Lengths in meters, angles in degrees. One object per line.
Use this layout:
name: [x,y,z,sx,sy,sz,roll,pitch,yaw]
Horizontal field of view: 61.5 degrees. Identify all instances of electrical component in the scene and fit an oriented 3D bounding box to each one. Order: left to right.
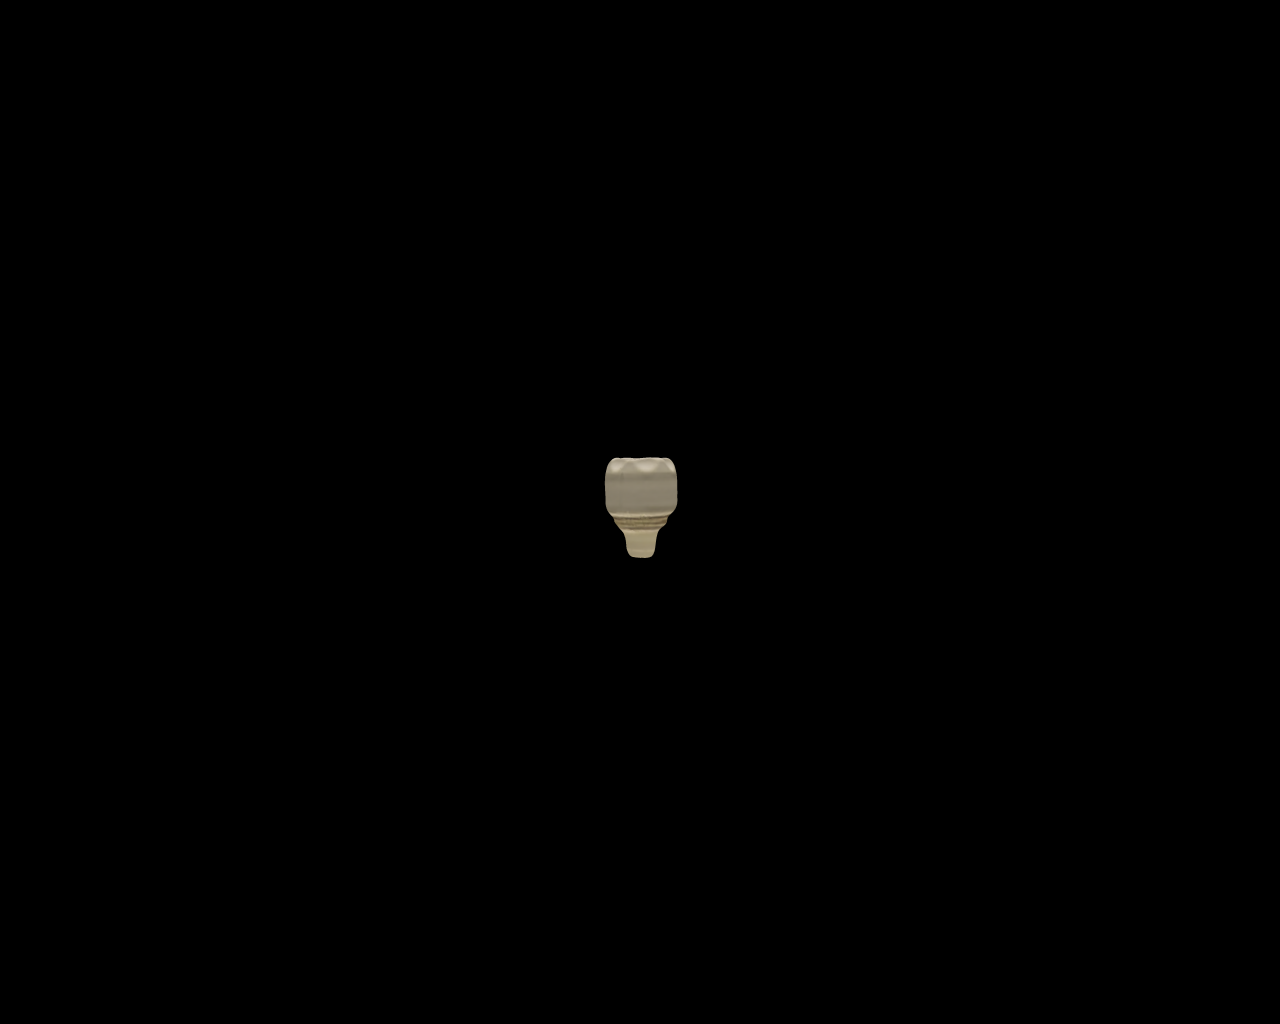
electrical component: [0.001,-0.003,0.650,0.043,0.062,0.043,0,3,0]
